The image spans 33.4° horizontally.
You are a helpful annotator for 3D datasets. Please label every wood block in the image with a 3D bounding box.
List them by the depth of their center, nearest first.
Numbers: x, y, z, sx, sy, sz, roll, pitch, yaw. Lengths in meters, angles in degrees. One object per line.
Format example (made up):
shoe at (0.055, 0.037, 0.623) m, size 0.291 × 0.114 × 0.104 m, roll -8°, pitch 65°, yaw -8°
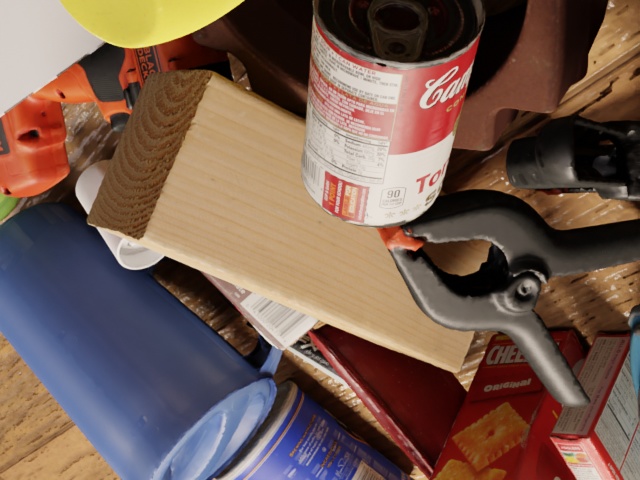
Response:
wood block at (-0.008, -0.008, 0.589) m, size 0.205 × 0.091 × 0.090 m, roll 24°, pitch 174°, yaw -30°

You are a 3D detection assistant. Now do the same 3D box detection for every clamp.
clamp at (0.135, -0.036, 0.483) m, size 0.164 × 0.036 × 0.210 m, roll 1°, pitch -178°, yaw -18°
clamp at (0.113, 0.013, 0.568) m, size 0.171 × 0.120 × 0.039 m, roll 28°, pitch -171°, yaw -26°

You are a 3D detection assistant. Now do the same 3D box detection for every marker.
marker at (-0.007, 0.088, 0.839) m, size 0.121 × 0.020 × 0.020 m, roll 31°, pitch 144°, yaw 5°

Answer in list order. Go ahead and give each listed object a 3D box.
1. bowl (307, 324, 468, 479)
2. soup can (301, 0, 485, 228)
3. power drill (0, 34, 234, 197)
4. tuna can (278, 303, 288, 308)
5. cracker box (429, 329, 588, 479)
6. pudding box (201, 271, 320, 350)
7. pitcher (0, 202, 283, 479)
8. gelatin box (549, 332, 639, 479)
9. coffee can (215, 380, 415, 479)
bowl at (0.060, 0.105, 0.741) m, size 0.162 × 0.055 × 0.162 m, roll 49°, pitch 174°, yaw 6°
soup can at (0.027, -0.061, 0.455) m, size 0.068 × 0.068 × 0.102 m, roll 25°, pitch 144°, yaw 14°
power drill at (-0.131, -0.073, 0.667) m, size 0.188 × 0.057 × 0.184 m, roll -5°, pitch 101°, yaw 35°
tuna can at (-0.004, 0.001, 0.681) m, size 0.034 × 0.086 × 0.086 m, roll -5°, pitch 129°, yaw 39°
cracker box at (0.138, 0.188, 0.673) m, size 0.072 × 0.213 × 0.164 m, roll -10°, pitch 126°, yaw 42°
pudding box at (-0.052, 0.014, 0.734) m, size 0.039 × 0.090 × 0.113 m, roll -40°, pitch 106°, yaw 7°
pitcher at (-0.152, 0.073, 0.825) m, size 0.243 × 0.149 × 0.145 m, roll 42°, pitch 139°, yaw 20°
gelatin box at (0.181, 0.112, 0.658) m, size 0.030 × 0.089 × 0.073 m, roll -7°, pitch 127°, yaw 43°
coffee can at (-0.003, 0.200, 0.893) m, size 0.140 × 0.102 × 0.103 m, roll 39°, pitch 144°, yaw -7°
